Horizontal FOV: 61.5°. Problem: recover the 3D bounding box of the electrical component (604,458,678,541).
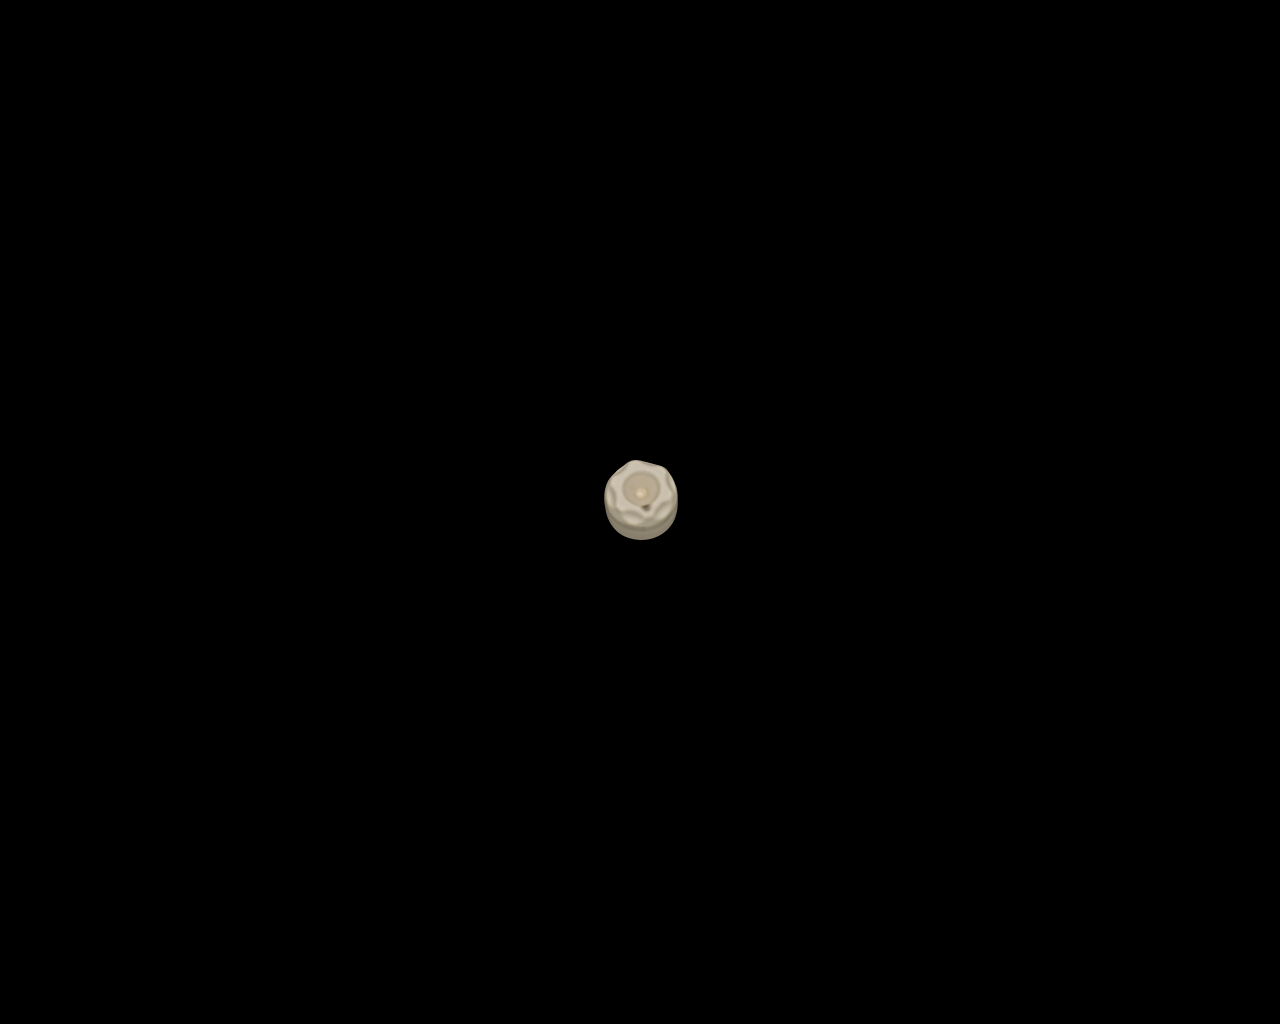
[{"bbox_3d":[0.001,-0.003,0.650,0.043,0.043,0.062,0,-22,0],"label":"electrical component"}]
